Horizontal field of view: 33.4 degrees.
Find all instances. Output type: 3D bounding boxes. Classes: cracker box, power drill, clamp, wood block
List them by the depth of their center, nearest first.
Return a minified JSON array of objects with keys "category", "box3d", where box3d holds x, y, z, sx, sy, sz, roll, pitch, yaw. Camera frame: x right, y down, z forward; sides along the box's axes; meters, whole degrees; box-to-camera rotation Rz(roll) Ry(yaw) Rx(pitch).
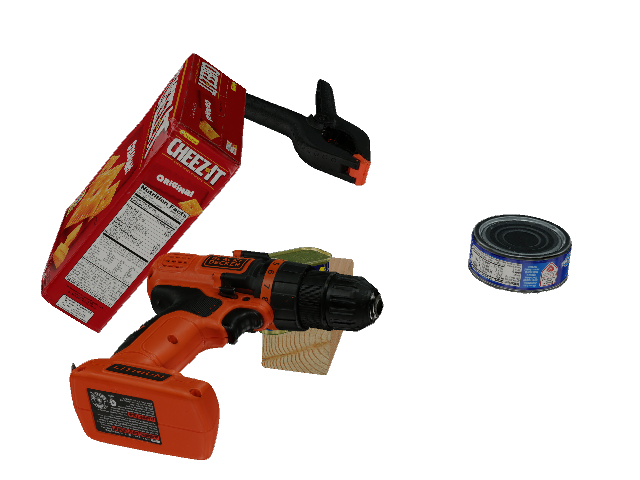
[{"category":"power drill","box3d":[-0.067,0.071,0.735,0.185,0.057,0.187,4,28,23]},{"category":"cracker box","box3d":[-0.158,-0.047,0.959,0.072,0.214,0.164,34,24,-20]},{"category":"clamp","box3d":[-0.013,-0.113,1.096,0.120,0.039,0.172,-13,41,-22]},{"category":"wood block","box3d":[-0.014,0.097,1.473,0.091,0.090,0.206,6,20,8]}]

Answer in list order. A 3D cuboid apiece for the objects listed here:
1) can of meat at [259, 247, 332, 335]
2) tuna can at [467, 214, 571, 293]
[{"category":"can of meat","box3d":[-0.037,0.060,1.276,0.101,0.084,0.058,-11,19,-35]},{"category":"tuna can","box3d":[0.170,0.010,0.912,0.086,0.034,0.086,1,27,-1]}]
